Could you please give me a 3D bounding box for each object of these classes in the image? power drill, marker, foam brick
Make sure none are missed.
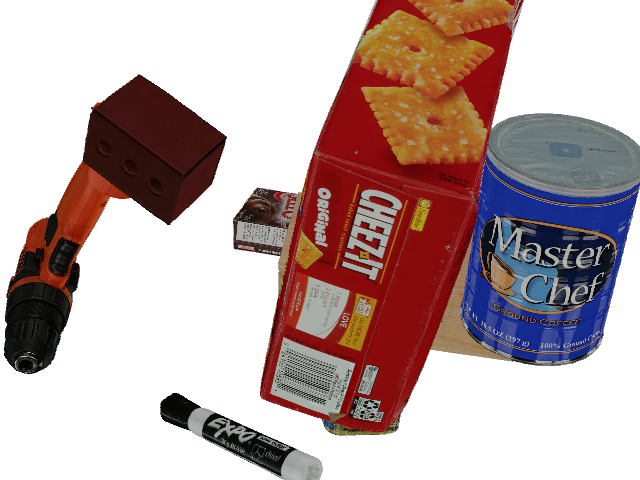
[{"bbox_3d":[-0.200,-0.005,0.866,0.057,0.188,0.184,25,28,-23],"label":"power drill"},{"bbox_3d":[-0.050,0.116,0.627,0.121,0.020,0.020,17,10,37],"label":"marker"},{"bbox_3d":[-0.111,-0.061,0.710,0.078,0.053,0.051,36,51,9],"label":"foam brick"}]

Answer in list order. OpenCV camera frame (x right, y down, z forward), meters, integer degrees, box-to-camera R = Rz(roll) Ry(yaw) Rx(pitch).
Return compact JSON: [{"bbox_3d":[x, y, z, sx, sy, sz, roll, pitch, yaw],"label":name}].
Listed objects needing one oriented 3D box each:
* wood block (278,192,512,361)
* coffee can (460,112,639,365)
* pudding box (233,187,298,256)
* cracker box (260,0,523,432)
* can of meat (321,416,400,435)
[{"bbox_3d":[0.073,0.031,0.930,0.206,0.090,0.090,8,45,6],"label":"wood block"},{"bbox_3d":[0.154,-0.001,0.724,0.103,0.140,0.103,3,33,-2],"label":"coffee can"},{"bbox_3d":[-0.040,-0.019,1.166,0.090,0.039,0.113,8,24,8],"label":"pudding box"},{"bbox_3d":[0.042,-0.040,0.516,0.072,0.164,0.213,18,46,4],"label":"cracker box"},{"bbox_3d":[0.054,0.194,1.330,0.102,0.084,0.057,2,23,-15],"label":"can of meat"}]
